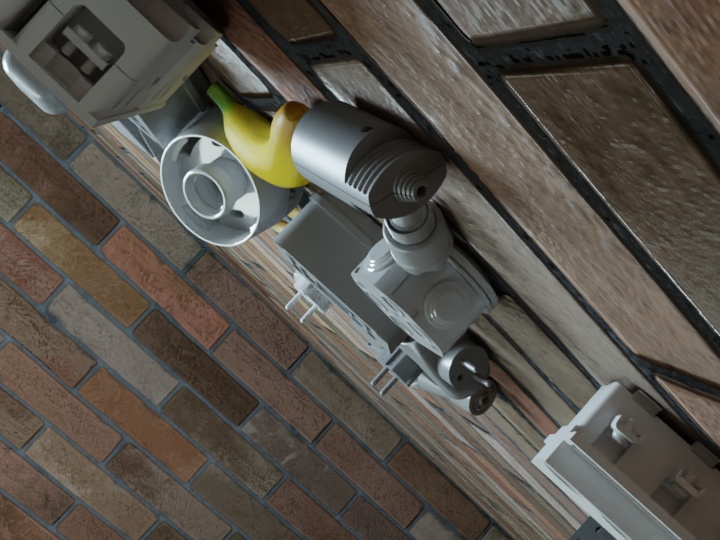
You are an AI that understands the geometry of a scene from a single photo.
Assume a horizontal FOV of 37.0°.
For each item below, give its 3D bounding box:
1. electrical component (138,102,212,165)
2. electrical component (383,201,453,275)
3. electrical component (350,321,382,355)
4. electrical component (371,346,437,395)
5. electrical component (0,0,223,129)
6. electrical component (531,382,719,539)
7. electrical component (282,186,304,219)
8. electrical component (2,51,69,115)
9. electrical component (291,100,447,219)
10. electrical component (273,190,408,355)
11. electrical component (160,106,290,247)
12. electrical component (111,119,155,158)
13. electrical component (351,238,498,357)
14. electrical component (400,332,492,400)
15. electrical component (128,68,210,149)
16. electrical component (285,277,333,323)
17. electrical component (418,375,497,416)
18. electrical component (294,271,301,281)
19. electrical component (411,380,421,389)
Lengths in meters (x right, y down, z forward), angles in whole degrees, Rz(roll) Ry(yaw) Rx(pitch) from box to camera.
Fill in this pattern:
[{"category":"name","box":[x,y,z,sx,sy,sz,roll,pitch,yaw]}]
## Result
[{"category":"electrical component","box":[-0.146,-0.110,0.888,0.099,0.064,0.099,42,173,6]},{"category":"electrical component","box":[0.028,-0.024,0.572,0.035,0.035,0.061,38,169,31]},{"category":"electrical component","box":[0.028,0.060,1.036,0.063,0.042,0.081,47,171,-22]},{"category":"electrical component","box":[0.039,0.072,0.900,0.047,0.076,0.065,37,170,40]},{"category":"electrical component","box":[-0.134,-0.136,0.545,0.105,0.060,0.186,44,-173,-9]},{"category":"electrical component","box":[0.162,0.121,0.580,0.121,0.063,0.078,42,173,7]},{"category":"electrical component","box":[-0.079,-0.072,0.845,0.078,0.040,0.040,40,172,23]},{"category":"electrical component","box":[-0.233,-0.175,0.853,0.054,0.095,0.059,43,173,-1]},{"category":"electrical component","box":[0.006,-0.049,0.507,0.081,0.043,0.043,34,169,50]},{"category":"electrical component","box":[0.000,0.000,0.773,0.113,0.057,0.078,42,174,11]},{"category":"electrical component","box":[-0.098,-0.069,0.798,0.099,0.064,0.099,17,127,25]},{"category":"electrical component","box":[-0.207,-0.161,0.950,0.078,0.057,0.113,37,171,37]},{"category":"electrical component","box":[0.038,0.009,0.639,0.080,0.051,0.080,42,173,7]},{"category":"electrical component","box":[0.073,0.068,0.830,0.077,0.043,0.079,48,171,-33]},{"category":"electrical component","box":[-0.160,-0.147,0.775,0.078,0.057,0.113,41,173,15]},{"category":"electrical component","box":[-0.033,0.013,0.946,0.083,0.075,0.047,40,172,20]},{"category":"electrical component","box":[0.089,0.101,0.952,0.065,0.044,0.044,29,165,44]},{"category":"electrical component","box":[-0.038,0.005,1.061,0.043,0.043,0.081,45,173,-16]},{"category":"electrical component","box":[0.054,0.097,1.140,0.061,0.035,0.035,50,170,-31]}]
